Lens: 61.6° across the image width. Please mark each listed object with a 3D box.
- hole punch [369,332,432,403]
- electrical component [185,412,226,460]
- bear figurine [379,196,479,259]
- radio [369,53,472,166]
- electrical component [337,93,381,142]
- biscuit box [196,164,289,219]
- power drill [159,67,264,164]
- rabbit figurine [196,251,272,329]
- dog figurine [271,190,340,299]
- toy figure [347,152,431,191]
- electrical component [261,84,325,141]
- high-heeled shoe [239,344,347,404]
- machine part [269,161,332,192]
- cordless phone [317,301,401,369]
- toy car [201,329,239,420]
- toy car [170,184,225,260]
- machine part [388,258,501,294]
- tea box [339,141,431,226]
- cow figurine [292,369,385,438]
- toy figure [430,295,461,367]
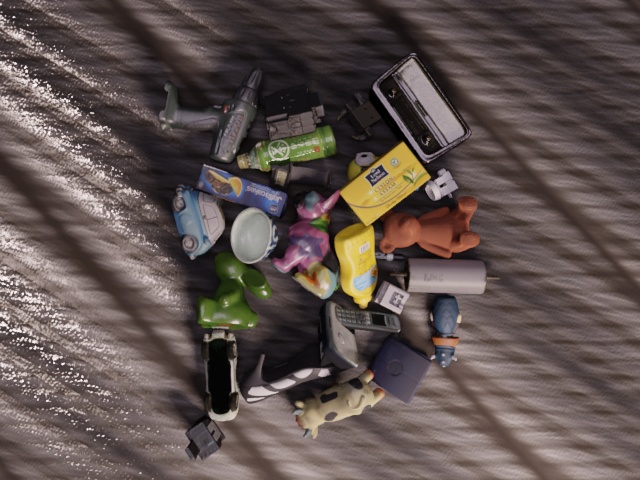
[{"bbox_3d":[0.174,0.281,1.174,0.116,0.092,0.142,29,91,6],"label":"hole punch"},{"bbox_3d":[-0.251,0.426,1.153,0.048,0.119,0.075,-34,85,-1],"label":"electrical component"},{"bbox_3d":[0.230,-0.030,1.171,0.196,0.132,0.120,7,70,-4],"label":"bear figurine"},{"bbox_3d":[0.219,-0.286,1.207,0.131,0.073,0.229,-35,87,-1],"label":"radio"},{"bbox_3d":[0.091,-0.276,1.226,0.102,0.045,0.078,48,60,0],"label":"electrical component"},{"bbox_3d":[-0.172,-0.107,1.208,0.203,0.063,0.059,18,88,2],"label":"biscuit box"},{"bbox_3d":[-0.248,-0.298,1.217,0.207,0.086,0.232,13,90,-6],"label":"power drill"},{"bbox_3d":[-0.190,0.104,1.174,0.159,0.121,0.170,0,72,3],"label":"rabbit figurine"},{"bbox_3d":[-0.002,-0.004,1.181,0.191,0.108,0.219,34,85,3],"label":"dog figurine"},{"bbox_3d":[0.150,-0.143,1.199,0.180,0.082,0.089,12,91,-2],"label":"toy figure"},{"bbox_3d":[-0.059,-0.286,1.193,0.134,0.058,0.115,-14,50,0],"label":"electrical component"},{"bbox_3d":[-0.050,0.310,1.190,0.249,0.086,0.145,7,117,-13],"label":"high-heeled shoe"},{"bbox_3d":[-0.044,-0.140,1.209,0.139,0.084,0.039,3,55,-8],"label":"machine part"},{"bbox_3d":[0.089,0.208,1.157,0.184,0.147,0.088,5,128,-8],"label":"cordless phone"},{"bbox_3d":[-0.219,0.298,1.187,0.074,0.056,0.201,-2,92,3],"label":"toy car"},{"bbox_3d":[-0.261,-0.046,1.175,0.103,0.109,0.161,-11,105,-6],"label":"toy car"},{"bbox_3d":[0.274,0.079,1.186,0.243,0.079,0.079,3,87,0],"label":"machine part"},{"bbox_3d":[0.135,-0.120,1.131,0.169,0.068,0.098,-39,97,14],"label":"tea box"},{"bbox_3d":[0.027,0.354,1.147,0.195,0.127,0.085,-28,84,29],"label":"cow figurine"},{"bbox_3d":[0.280,0.201,1.190,0.058,0.064,0.154,-1,92,-37],"label":"toy figure"}]
